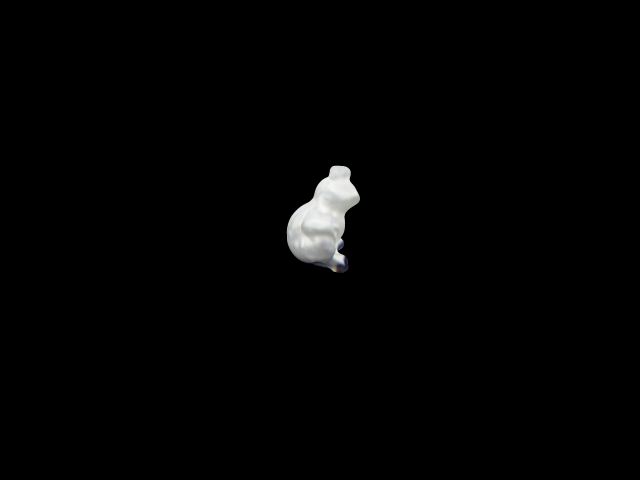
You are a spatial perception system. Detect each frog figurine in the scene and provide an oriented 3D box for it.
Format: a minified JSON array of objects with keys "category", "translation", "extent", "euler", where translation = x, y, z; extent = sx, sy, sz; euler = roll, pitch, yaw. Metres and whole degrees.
[{"category":"frog figurine","translation":[0.003,-0.043,0.850],"extent":[0.123,0.156,0.140],"euler":[6,29,12]}]
